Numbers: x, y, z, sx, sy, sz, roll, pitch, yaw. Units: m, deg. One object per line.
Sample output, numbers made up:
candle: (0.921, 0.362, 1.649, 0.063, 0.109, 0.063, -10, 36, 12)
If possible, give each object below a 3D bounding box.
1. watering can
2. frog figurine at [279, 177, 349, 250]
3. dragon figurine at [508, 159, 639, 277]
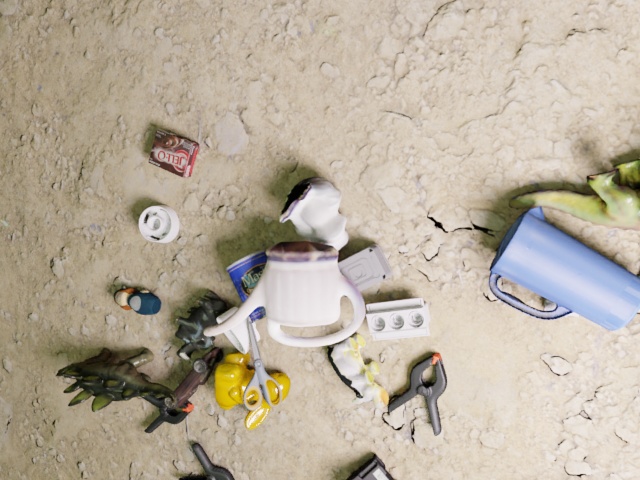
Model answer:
watering can: (-0.079, 0.114, 1.082, 0.347, 0.104, 0.224, 0, 94, 5)
frog figurine: (0.003, -0.057, 1.131, 0.158, 0.124, 0.136, 33, 100, -22)
dragon figurine: (0.567, -0.024, 0.897, 0.407, 0.124, 0.242, -17, 96, 37)
